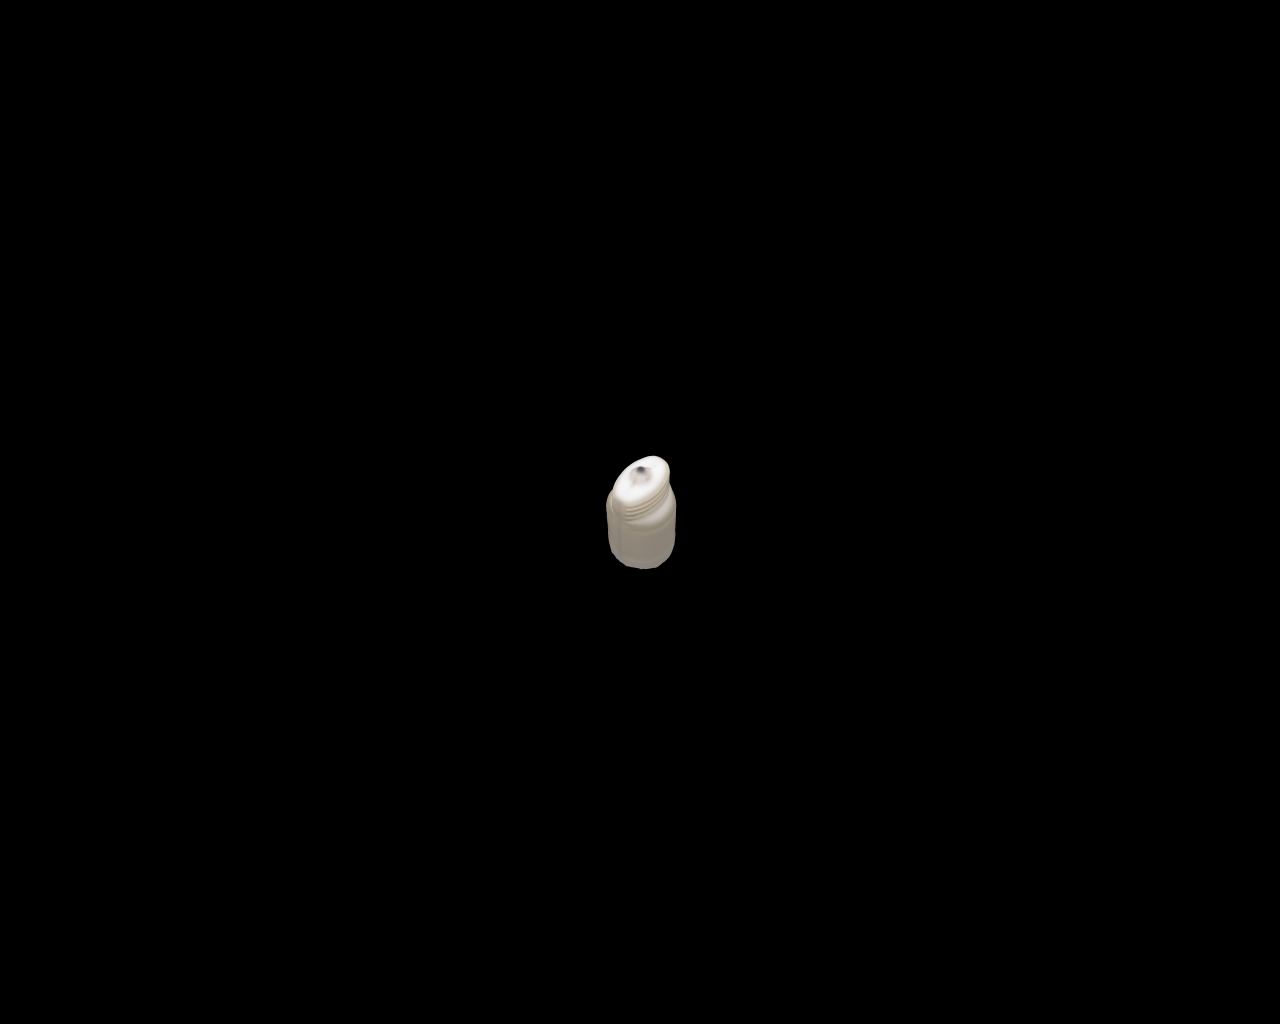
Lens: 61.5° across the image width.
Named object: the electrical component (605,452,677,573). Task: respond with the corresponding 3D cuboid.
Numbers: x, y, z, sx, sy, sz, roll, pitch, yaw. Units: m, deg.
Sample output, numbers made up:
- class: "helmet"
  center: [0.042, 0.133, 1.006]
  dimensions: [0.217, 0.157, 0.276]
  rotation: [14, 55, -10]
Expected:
- class: "electrical component"
  center: [0.001, -0.003, 0.650]
  dimensions: [0.043, 0.043, 0.080]
  rotation: [0, -35, 0]
